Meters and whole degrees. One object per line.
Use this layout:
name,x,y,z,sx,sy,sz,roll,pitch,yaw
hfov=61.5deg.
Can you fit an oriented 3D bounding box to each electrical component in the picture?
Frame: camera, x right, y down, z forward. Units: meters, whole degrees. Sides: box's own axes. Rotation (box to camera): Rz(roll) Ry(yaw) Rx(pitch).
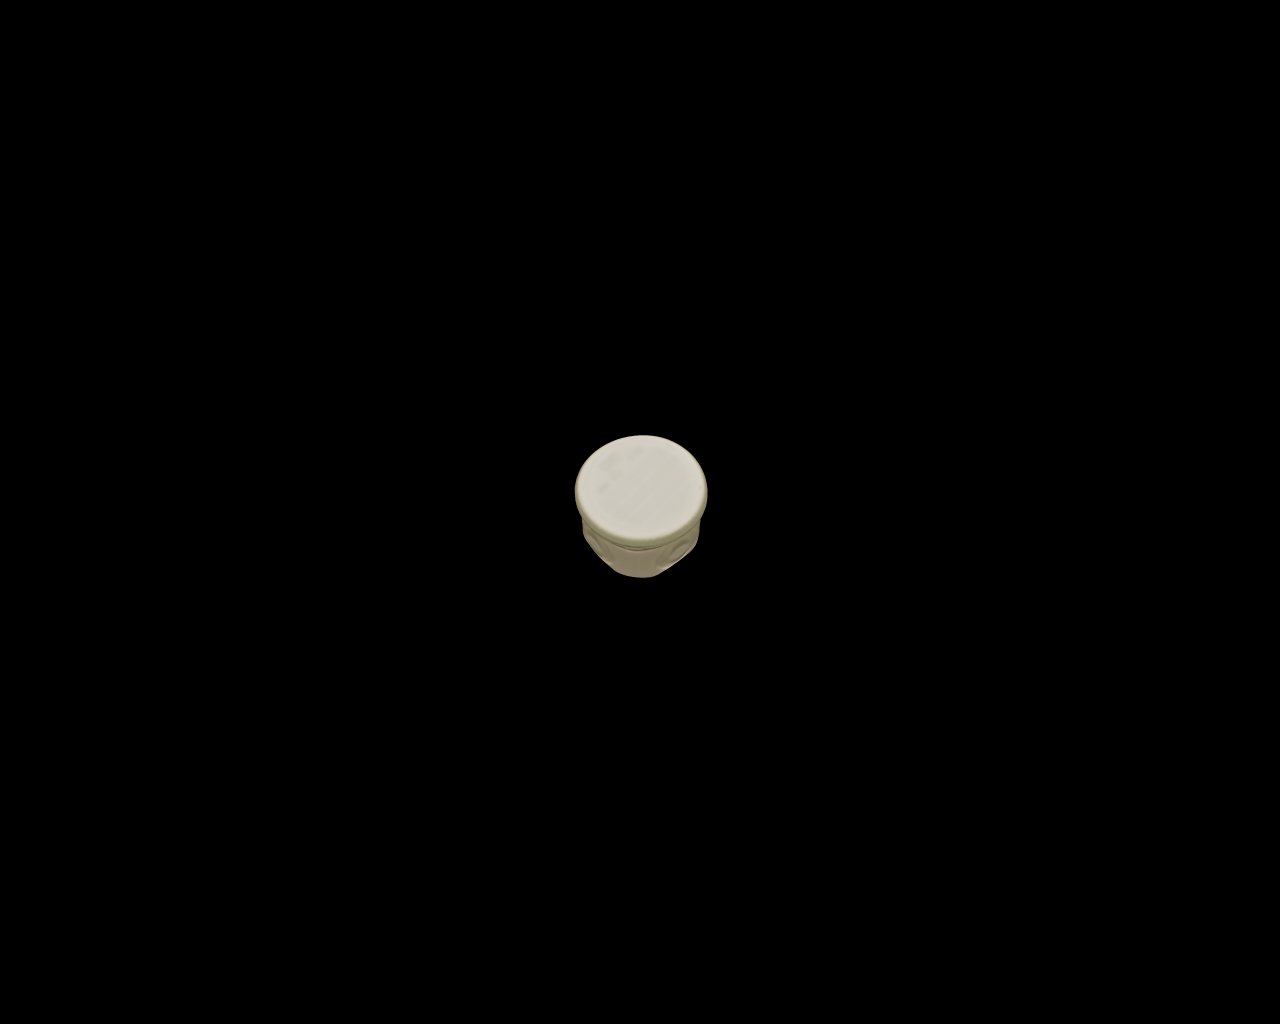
electrical component,0.001,-0.003,0.650,0.080,0.080,0.050,0,-34,0
